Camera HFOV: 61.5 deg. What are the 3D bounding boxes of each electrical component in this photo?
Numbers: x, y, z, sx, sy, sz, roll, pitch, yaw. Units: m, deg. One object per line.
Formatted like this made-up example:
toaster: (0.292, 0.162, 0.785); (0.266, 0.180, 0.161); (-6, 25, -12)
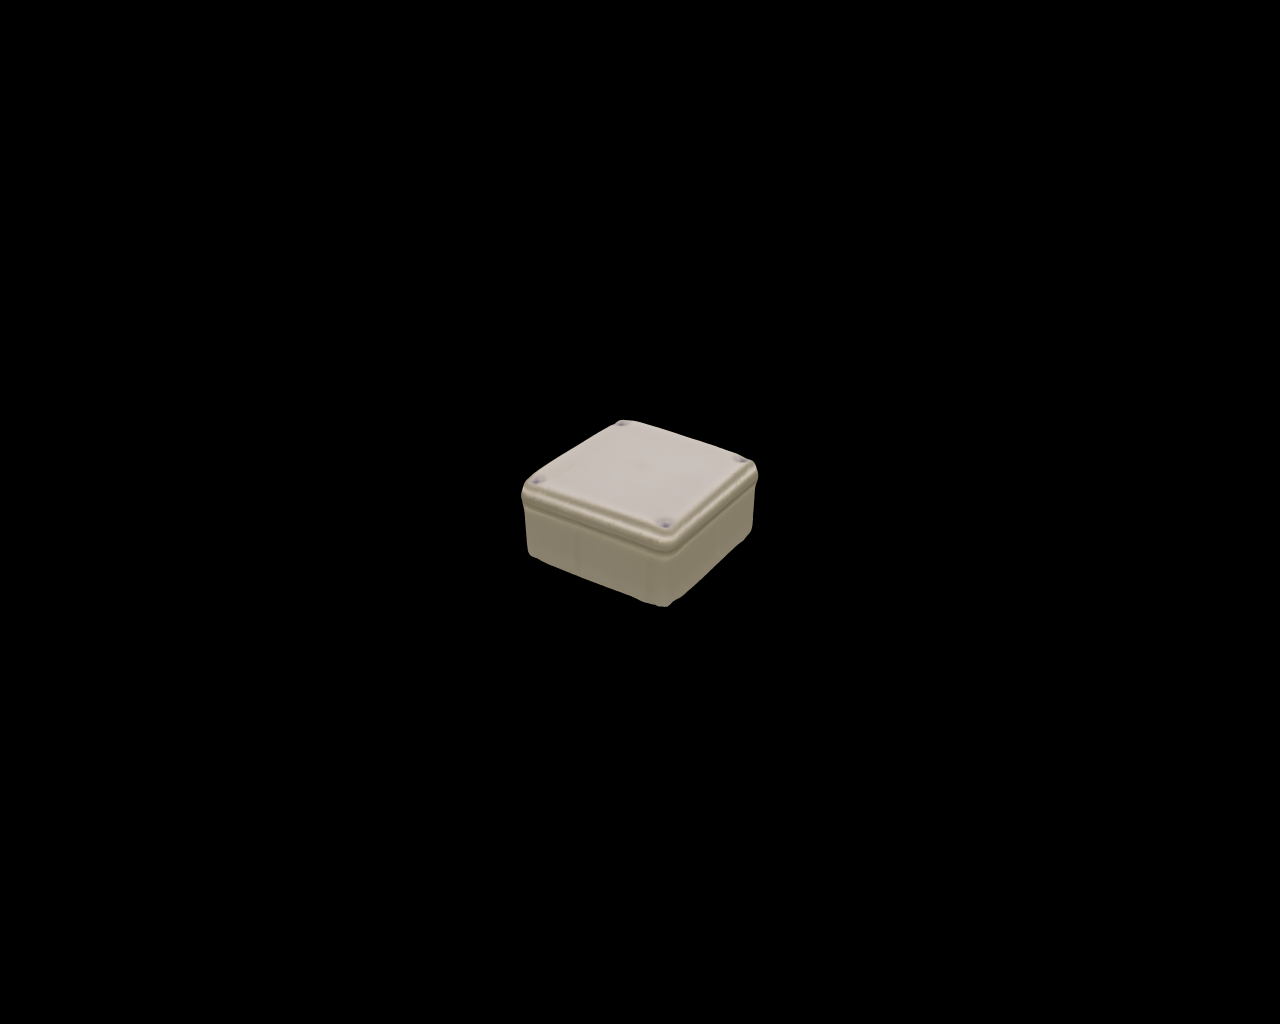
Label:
electrical component: (0.001, -0.003, 0.650); (0.109, 0.056, 0.109); (20, 36, 29)
